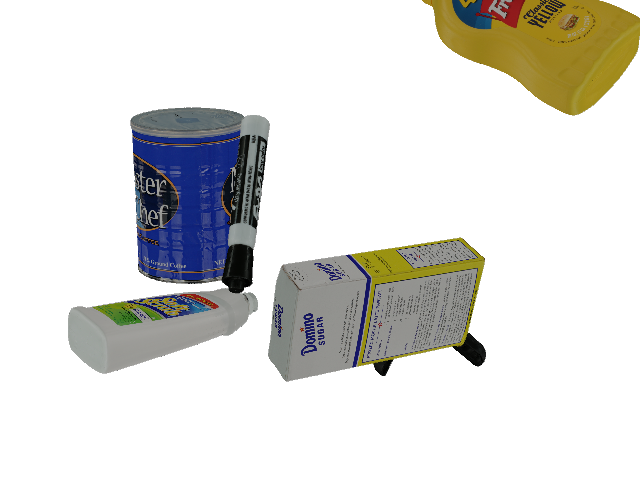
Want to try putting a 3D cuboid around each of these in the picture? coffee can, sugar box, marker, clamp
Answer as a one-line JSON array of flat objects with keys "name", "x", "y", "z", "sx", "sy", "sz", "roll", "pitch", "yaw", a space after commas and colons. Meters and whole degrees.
[{"name": "coffee can", "x": -0.119, "y": -0.043, "z": 0.976, "sx": 0.103, "sy": 0.140, "sz": 0.103, "roll": 0, "pitch": 18, "yaw": 0}, {"name": "sugar box", "x": 0.046, "y": 0.055, "z": 0.890, "sx": 0.176, "sy": 0.093, "sz": 0.048, "roll": -6, "pitch": 32, "yaw": -24}, {"name": "marker", "x": -0.047, "y": -0.024, "z": 0.675, "sx": 0.020, "sy": 0.121, "sz": 0.020, "roll": 4, "pitch": -25, "yaw": 2}, {"name": "clamp", "x": 0.116, "y": 0.080, "z": 1.179, "sx": 0.120, "sy": 0.171, "sz": 0.039, "roll": 5, "pitch": -43, "yaw": -5}]

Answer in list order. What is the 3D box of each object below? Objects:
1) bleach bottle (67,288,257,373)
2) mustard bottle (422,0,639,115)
[{"name": "bleach bottle", "x": -0.195, "y": 0.104, "z": 1.394, "sx": 0.250, "sy": 0.068, "sz": 0.103, "roll": -13, "pitch": 28, "yaw": -39}, {"name": "mustard bottle", "x": 0.150, "y": -0.178, "z": 0.850, "sx": 0.192, "sy": 0.096, "sz": 0.058, "roll": 34, "pitch": -23, "yaw": 26}]
